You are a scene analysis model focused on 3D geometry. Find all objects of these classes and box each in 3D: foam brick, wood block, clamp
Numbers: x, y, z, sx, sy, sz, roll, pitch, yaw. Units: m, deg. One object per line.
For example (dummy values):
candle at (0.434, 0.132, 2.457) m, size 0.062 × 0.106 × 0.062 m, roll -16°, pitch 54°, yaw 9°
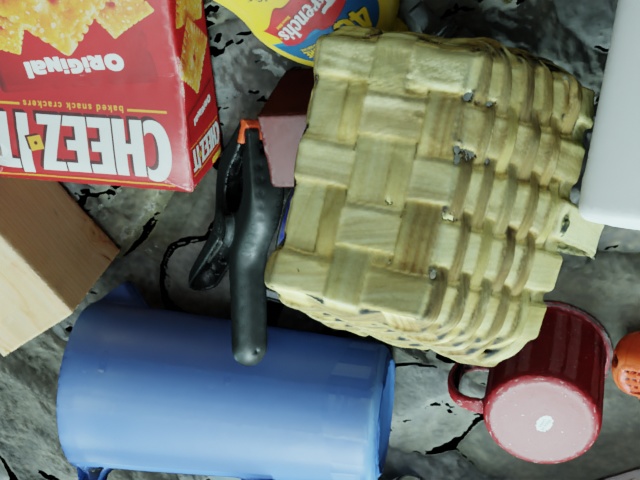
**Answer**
foam brick at (-0.003, -0.075, 0.705) m, size 0.051 × 0.078 × 0.053 m, roll -1°, pitch 121°, yaw 15°
wood block at (-0.265, -0.026, 0.807) m, size 0.090 × 0.090 × 0.206 m, roll -30°, pitch 109°, yaw 30°
clamp at (-0.061, -0.009, 0.771) m, size 0.039 × 0.120 × 0.171 m, roll -1°, pitch 109°, yaw -34°

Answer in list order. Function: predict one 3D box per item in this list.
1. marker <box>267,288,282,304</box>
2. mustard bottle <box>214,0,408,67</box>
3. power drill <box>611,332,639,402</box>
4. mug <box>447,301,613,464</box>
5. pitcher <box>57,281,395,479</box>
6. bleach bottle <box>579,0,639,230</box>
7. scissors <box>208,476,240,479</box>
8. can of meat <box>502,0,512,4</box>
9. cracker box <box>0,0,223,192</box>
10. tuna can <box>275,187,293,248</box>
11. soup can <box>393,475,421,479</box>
marker at (-0.008, 0.045, 0.816) m, size 0.121 × 0.020 × 0.020 m, roll 15°, pitch 124°, yaw 8°
mustard bottle at (-0.009, -0.154, 0.642) m, size 0.096 × 0.058 × 0.191 m, roll -26°, pitch 139°, yaw 36°
power drill at (0.303, 0.150, 0.735) m, size 0.185 × 0.057 × 0.187 m, roll 8°, pitch 127°, yaw 44°
mug at (0.150, 0.104, 0.768) m, size 0.117 × 0.081 × 0.093 m, roll 2°, pitch 121°, yaw 16°
pitcher at (-0.070, 0.133, 0.819) m, size 0.243 × 0.145 × 0.149 m, roll 5°, pitch 120°, yaw 10°
bleach bottle at (0.193, -0.130, 0.574) m, size 0.068 × 0.102 × 0.251 m, roll 9°, pitch 92°, yaw 27°
scissors at (-0.095, 0.216, 0.951) m, size 0.202 × 0.016 × 0.096 m, roll 17°, pitch 124°, yaw 6°
can of meat at (0.117, -0.201, 0.605) m, size 0.084 × 0.057 × 0.102 m, roll -28°, pitch 110°, yaw 27°
cracker box at (-0.162, -0.143, 0.715) m, size 0.164 × 0.072 × 0.214 m, roll 6°, pitch 123°, yaw 14°
tuna can at (-0.005, 0.001, 0.748) m, size 0.034 × 0.086 × 0.086 m, roll 10°, pitch 123°, yaw 12°
soup can at (0.048, 0.247, 0.895) m, size 0.102 × 0.068 × 0.068 m, roll -36°, pitch 106°, yaw 31°
